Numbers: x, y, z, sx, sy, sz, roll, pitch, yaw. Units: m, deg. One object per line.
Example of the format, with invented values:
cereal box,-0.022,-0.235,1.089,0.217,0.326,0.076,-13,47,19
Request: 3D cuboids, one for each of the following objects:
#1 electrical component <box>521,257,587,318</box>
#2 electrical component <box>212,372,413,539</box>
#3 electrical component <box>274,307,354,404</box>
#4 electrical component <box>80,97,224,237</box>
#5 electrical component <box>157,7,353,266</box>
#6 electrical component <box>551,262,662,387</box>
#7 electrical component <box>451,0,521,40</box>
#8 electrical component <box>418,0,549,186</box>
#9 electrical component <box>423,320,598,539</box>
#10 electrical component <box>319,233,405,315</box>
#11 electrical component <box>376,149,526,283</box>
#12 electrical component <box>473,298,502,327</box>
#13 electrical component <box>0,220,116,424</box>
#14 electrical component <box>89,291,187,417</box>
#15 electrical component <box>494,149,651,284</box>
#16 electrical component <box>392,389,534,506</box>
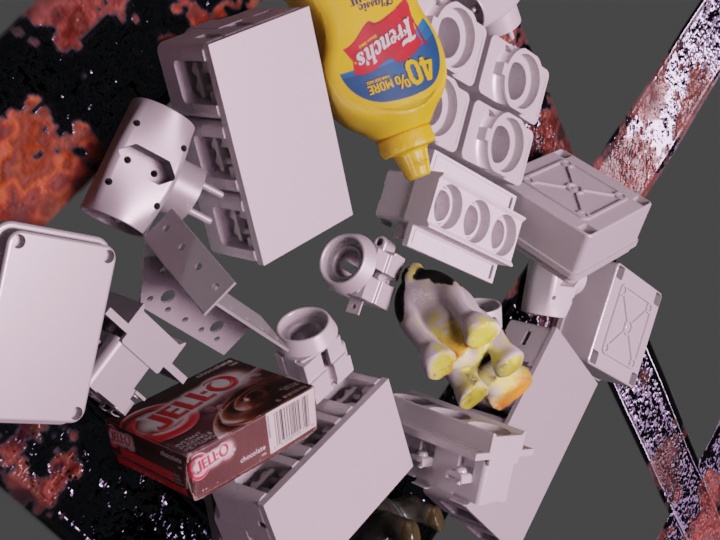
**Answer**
electrical component,0.194,0.006,1.044,0.079,0.043,0.077,6,94,-47
electrical component,-0.035,0.154,0.810,0.150,0.062,0.089,-41,127,-39
electrical component,-0.037,0.062,0.809,0.066,0.048,0.055,-41,134,-34
electrical component,-0.124,-0.056,0.680,0.079,0.043,0.077,28,78,-24
electrical component,-0.070,-0.092,0.726,0.089,0.062,0.150,-32,121,-38
electrical component,0.252,0.054,1.107,0.109,0.056,0.108,28,79,-46
electrical component,0.112,-0.223,0.906,0.077,0.043,0.079,-48,130,-29
electrical component,0.076,-0.144,0.872,0.186,0.060,0.105,18,85,-47
electrical component,0.140,0.153,1.007,0.105,0.060,0.186,48,64,-41
electrical component,0.000,0.000,0.835,0.055,0.048,0.066,30,77,-54
electrical component,0.074,-0.044,0.891,0.121,0.063,0.078,22,83,-47
electrical component,0.107,0.070,0.965,0.043,0.043,0.081,-20,113,-43
electrical component,-0.196,0.030,0.623,0.078,0.057,0.113,11,90,-48
electrical component,-0.154,0.055,0.685,0.063,0.042,0.081,-56,133,-20
electrical component,0.185,-0.051,0.969,0.109,0.109,0.056,-25,140,-41
electrical component,0.068,0.145,0.883,0.079,0.121,0.063,6,97,-47
